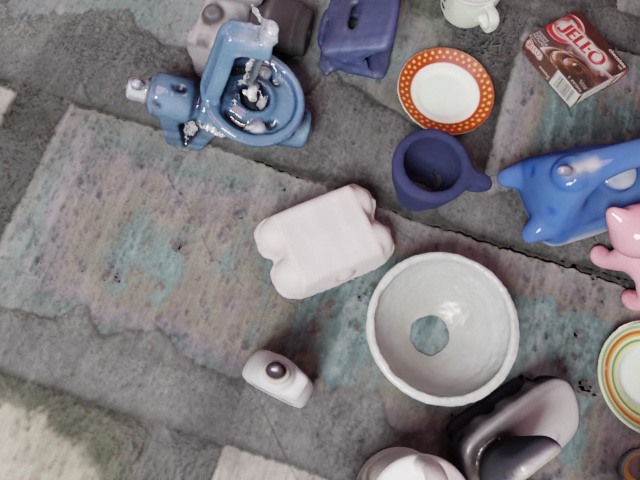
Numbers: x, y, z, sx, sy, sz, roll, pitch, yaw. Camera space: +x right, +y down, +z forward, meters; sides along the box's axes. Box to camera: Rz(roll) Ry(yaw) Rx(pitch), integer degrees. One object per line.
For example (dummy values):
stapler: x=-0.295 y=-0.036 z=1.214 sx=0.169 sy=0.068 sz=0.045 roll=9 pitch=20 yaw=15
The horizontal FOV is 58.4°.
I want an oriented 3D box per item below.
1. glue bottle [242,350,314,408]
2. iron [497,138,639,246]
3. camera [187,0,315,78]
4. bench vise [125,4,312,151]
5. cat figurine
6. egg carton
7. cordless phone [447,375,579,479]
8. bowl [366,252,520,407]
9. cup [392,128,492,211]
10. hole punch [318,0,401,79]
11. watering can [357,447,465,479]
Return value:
glue bottle: x=-0.042 y=0.135 z=0.568 sx=0.078 sy=0.173 sz=0.037 roll=28 pitch=73 yaw=5
iron: x=0.355 y=-0.084 z=0.679 sx=0.258 sy=0.141 sz=0.118 roll=-17 pitch=75 yaw=-9
camera: x=-0.083 y=-0.273 z=0.726 sx=0.137 sy=0.101 sz=0.143 roll=16 pitch=73 yaw=1
bench vise: x=-0.109 y=-0.160 z=0.627 sx=0.207 sy=0.220 sz=0.121 roll=-13 pitch=74 yaw=-8
cat figurine: x=0.378 y=0.011 z=0.664 sx=0.067 sy=0.118 sz=0.127 roll=-33 pitch=78 yaw=-13
egg carton: x=0.006 y=0.002 z=0.665 sx=0.150 sy=0.069 sz=0.107 roll=-24 pitch=76 yaw=-11
cordless phone: x=0.211 y=0.195 z=0.561 sx=0.148 sy=0.185 sz=0.094 roll=-34 pitch=78 yaw=-13
bowl: x=0.130 y=0.101 z=0.641 sx=0.167 sy=0.075 sz=0.167 roll=1 pitch=73 yaw=-4
cup: x=0.137 y=-0.069 z=0.683 sx=0.117 sy=0.095 sz=0.092 roll=15 pitch=73 yaw=1
hole punch: x=0.050 y=-0.275 z=0.741 sx=0.101 sy=0.091 sz=0.109 roll=11 pitch=73 yaw=-1
watering can: x=0.100 y=0.249 z=0.532 sx=0.173 sy=0.194 sz=0.101 roll=-14 pitch=74 yaw=-8
